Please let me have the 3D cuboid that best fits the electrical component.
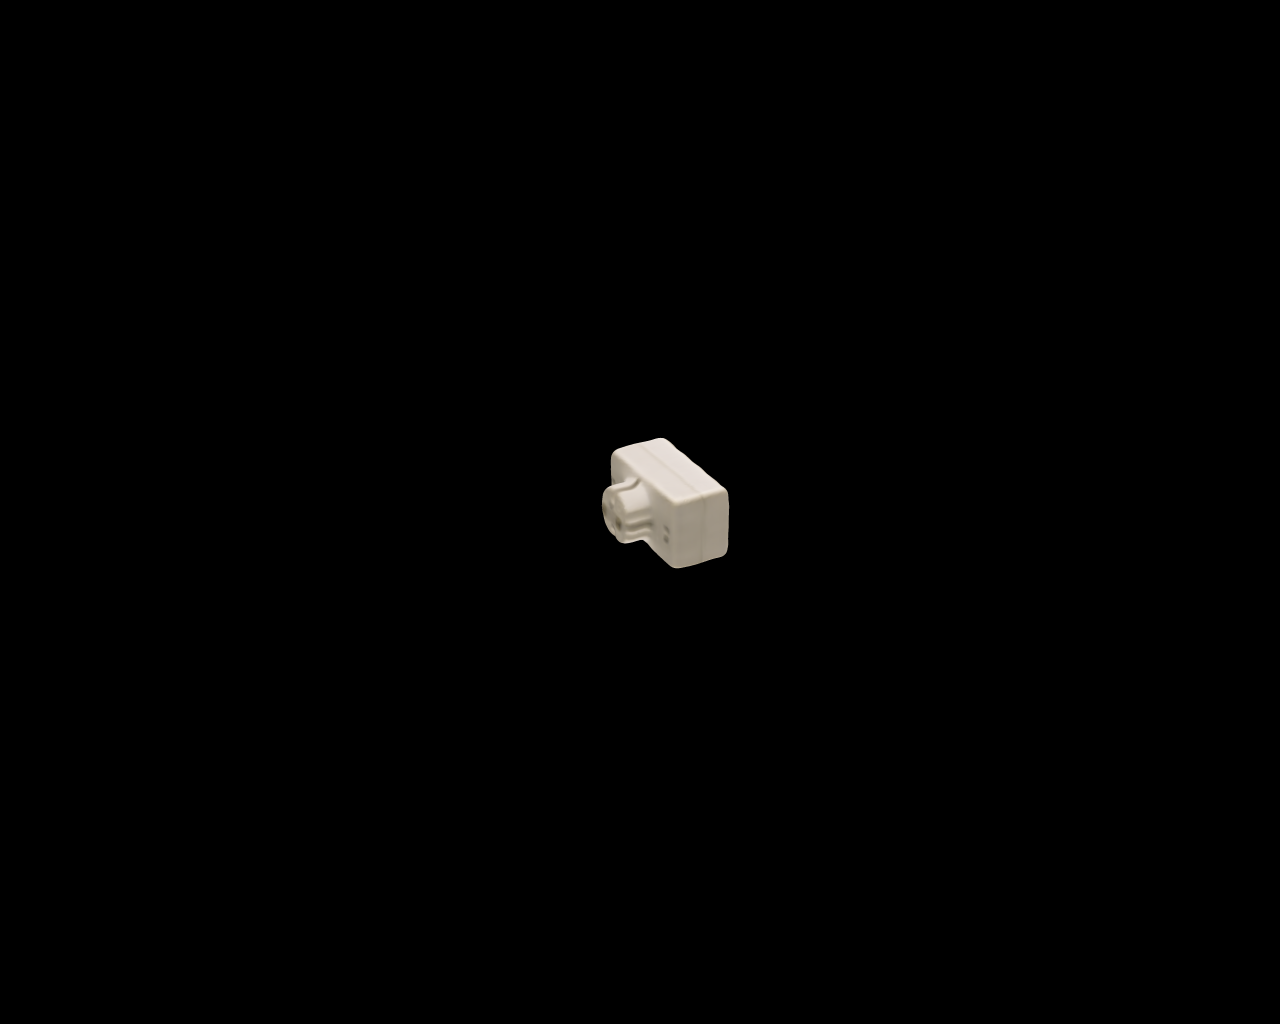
[{"bbox_3d":[0.001,-0.003,0.650,0.076,0.047,0.083,-14,32,-24],"label":"electrical component"}]
